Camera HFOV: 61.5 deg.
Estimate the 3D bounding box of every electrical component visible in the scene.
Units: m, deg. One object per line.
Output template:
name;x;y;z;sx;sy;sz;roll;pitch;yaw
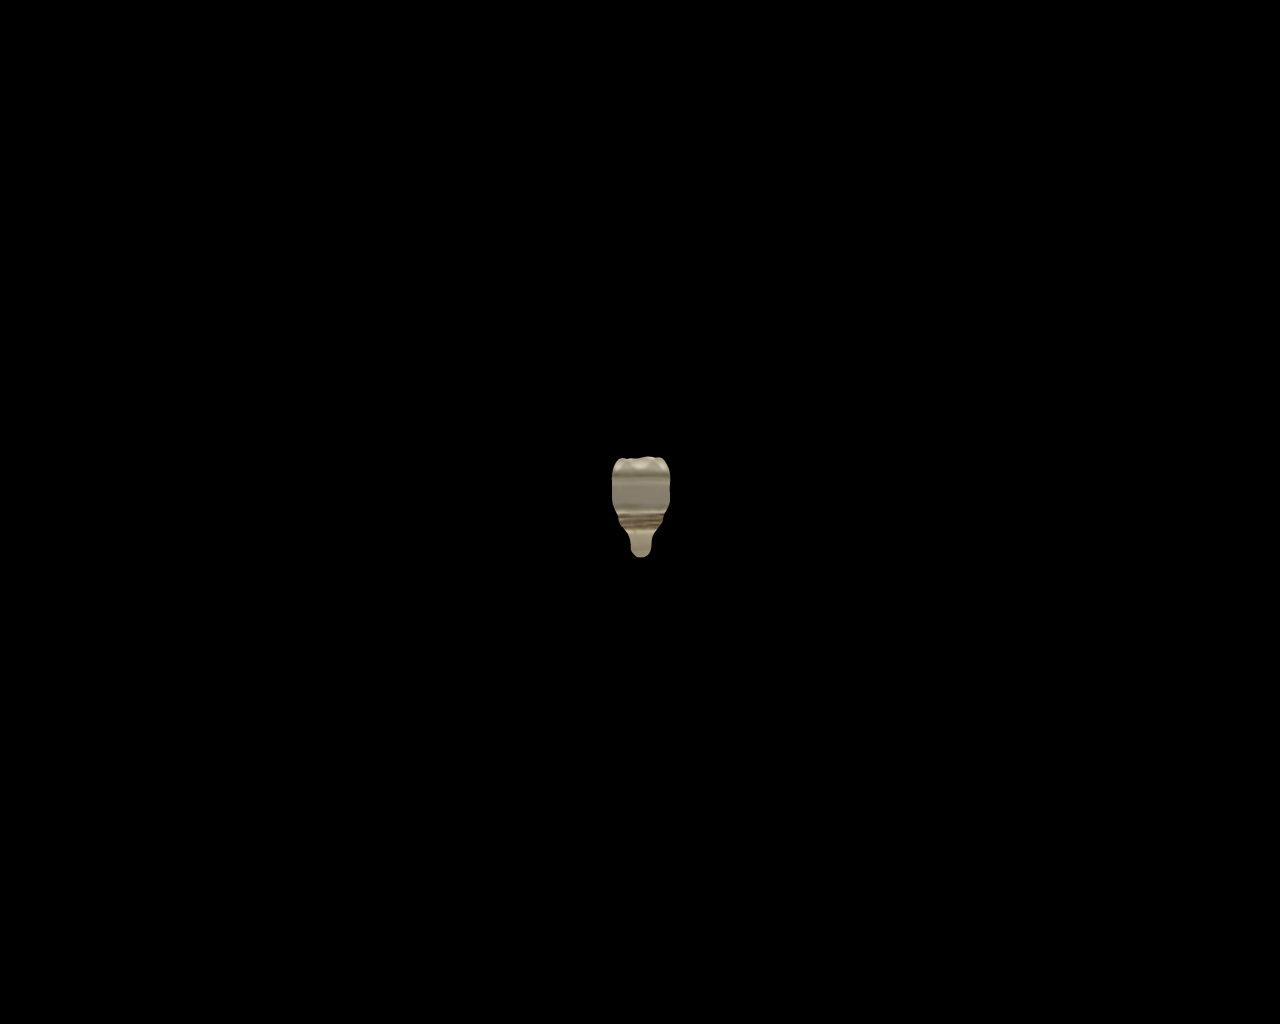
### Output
electrical component;0.001;-0.003;0.650;0.035;0.061;0.035;0;0;0
